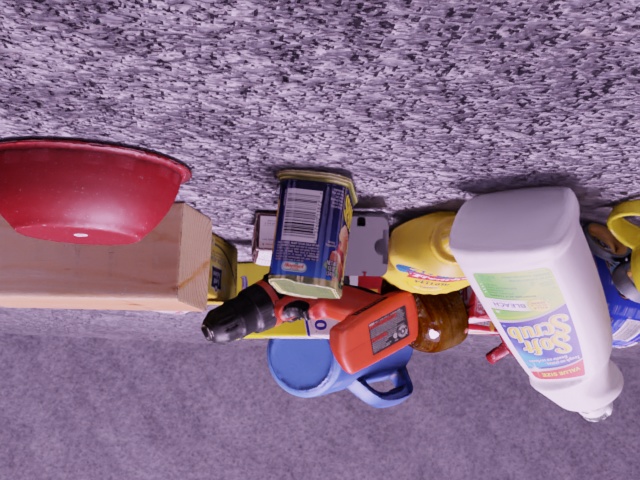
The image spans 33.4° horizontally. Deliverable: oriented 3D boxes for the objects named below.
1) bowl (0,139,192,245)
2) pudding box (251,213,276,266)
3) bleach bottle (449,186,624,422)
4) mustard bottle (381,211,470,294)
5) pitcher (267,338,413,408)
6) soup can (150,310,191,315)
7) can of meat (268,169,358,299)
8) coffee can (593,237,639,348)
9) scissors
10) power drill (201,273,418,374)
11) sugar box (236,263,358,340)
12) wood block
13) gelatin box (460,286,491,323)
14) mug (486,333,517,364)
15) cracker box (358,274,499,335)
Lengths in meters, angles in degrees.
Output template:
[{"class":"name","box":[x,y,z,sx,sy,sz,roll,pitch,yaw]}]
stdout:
[{"class":"bowl","box":[-0.178,-0.030,0.795,0.162,0.055,0.162,3,172,0]},{"class":"pudding box","box":[-0.007,0.001,0.998,0.113,0.039,0.090,1,170,-5]},{"class":"bleach bottle","box":[0.196,0.066,0.869,0.103,0.068,0.250,-4,136,35]},{"class":"mustard bottle","box":[0.109,0.011,0.960,0.096,0.058,0.192,7,171,-2]},{"class":"pitcher","box":[0.034,0.152,1.453,0.149,0.145,0.242,7,-175,25]},{"class":"soup can","box":[-0.195,0.052,1.275,0.069,0.068,0.102,-4,170,34]},{"class":"can of meat","box":[-0.006,-0.001,0.819,0.057,0.084,0.102,7,171,6]},{"class":"coffee can","box":[0.245,0.046,0.999,0.103,0.103,0.140,-6,168,44]},{"class":"scissors","box":[0.287,0.006,0.970,0.016,0.096,0.201,-51,171,28]},{"class":"power drill","box":[-0.007,0.077,1.096,0.184,0.057,0.188,-26,-152,-30]},{"class":"sugar box","box":[-0.040,0.072,1.281,0.177,0.093,0.048,-5,169,35]},{"class":"wood block","box":[-0.213,0.016,0.987,0.206,0.090,0.090,1,170,12]},{"class":"gelatin box","box":[0.160,0.053,1.163,0.030,0.073,0.089,6,171,-18]},{"class":"mug","box":[0.225,0.095,1.134,0.117,0.093,0.081,-34,170,16]},{"class":"cracker box","box":[0.123,0.079,1.349,0.164,0.072,0.213,-3,170,42]}]
